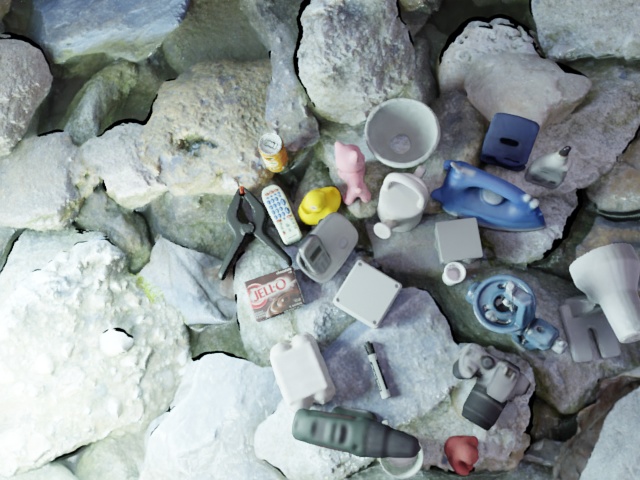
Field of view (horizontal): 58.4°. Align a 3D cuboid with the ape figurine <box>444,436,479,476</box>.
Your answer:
[{"bbox_3d":[0.282,0.416,1.113,0.076,0.092,0.078,42,82,12],"label":"ape figurine"}]

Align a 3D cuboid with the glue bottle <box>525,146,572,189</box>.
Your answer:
[{"bbox_3d":[0.492,-0.159,1.204,0.078,0.173,0.037,21,78,8],"label":"glue bottle"}]

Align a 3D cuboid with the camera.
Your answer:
[{"bbox_3d":[0.326,0.296,1.137,0.143,0.101,0.137,31,80,10],"label":"camera"}]

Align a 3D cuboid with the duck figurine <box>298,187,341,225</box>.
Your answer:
[{"bbox_3d":[-0.002,-0.084,1.254,0.104,0.086,0.077,-35,77,-6],"label":"duck figurine"}]

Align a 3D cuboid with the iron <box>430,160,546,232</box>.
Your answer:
[{"bbox_3d":[0.374,-0.096,1.210,0.258,0.141,0.119,22,78,8],"label":"iron"}]

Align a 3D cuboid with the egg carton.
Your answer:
[{"bbox_3d":[-0.038,0.273,1.176,0.107,0.069,0.150,-24,76,-3],"label":"egg carton"}]

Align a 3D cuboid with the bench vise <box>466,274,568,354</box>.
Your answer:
[{"bbox_3d":[0.398,0.134,1.112,0.207,0.220,0.121,20,78,8],"label":"bench vise"}]

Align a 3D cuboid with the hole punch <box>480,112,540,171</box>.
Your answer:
[{"bbox_3d":[0.418,-0.216,1.264,0.108,0.091,0.101,17,77,7],"label":"hole punch"}]

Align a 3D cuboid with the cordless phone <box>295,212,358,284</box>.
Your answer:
[{"bbox_3d":[0.011,0.004,1.180,0.094,0.185,0.148,32,80,10],"label":"cordless phone"}]

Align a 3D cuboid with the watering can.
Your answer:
[{"bbox_3d":[0.172,-0.081,1.189,0.101,0.194,0.173,9,77,5],"label":"watering can"}]

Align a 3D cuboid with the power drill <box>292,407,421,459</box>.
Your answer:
[{"bbox_3d":[0.065,0.361,1.077,0.229,0.208,0.076,7,76,5],"label":"power drill"}]

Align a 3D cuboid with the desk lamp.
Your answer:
[{"bbox_3d":[0.554,0.126,1.110,0.118,0.213,0.203,-11,76,0],"label":"desk lamp"}]

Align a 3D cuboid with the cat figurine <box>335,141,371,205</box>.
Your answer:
[{"bbox_3d":[0.072,-0.152,1.251,0.067,0.118,0.128,-14,76,0],"label":"cat figurine"}]

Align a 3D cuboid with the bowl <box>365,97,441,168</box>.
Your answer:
[{"bbox_3d":[0.182,-0.230,1.287,0.167,0.075,0.167,-1,76,3],"label":"bowl"}]
